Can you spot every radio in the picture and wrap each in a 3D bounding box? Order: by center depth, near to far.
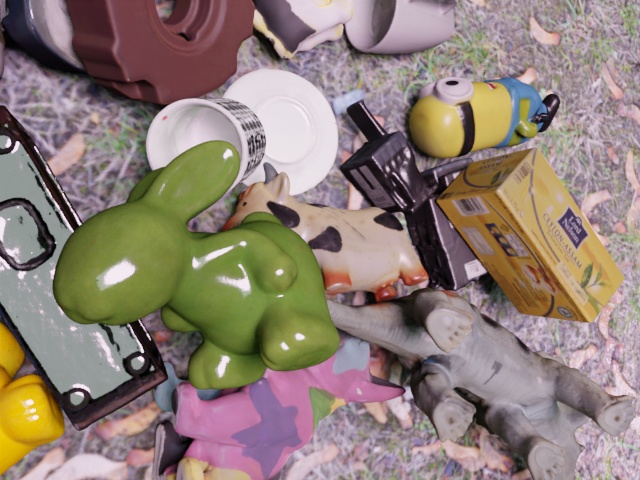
[{"bbox_3d":[-0.202,0.021,0.404,0.073,0.131,0.229,-32,100,-18],"label":"radio"}]

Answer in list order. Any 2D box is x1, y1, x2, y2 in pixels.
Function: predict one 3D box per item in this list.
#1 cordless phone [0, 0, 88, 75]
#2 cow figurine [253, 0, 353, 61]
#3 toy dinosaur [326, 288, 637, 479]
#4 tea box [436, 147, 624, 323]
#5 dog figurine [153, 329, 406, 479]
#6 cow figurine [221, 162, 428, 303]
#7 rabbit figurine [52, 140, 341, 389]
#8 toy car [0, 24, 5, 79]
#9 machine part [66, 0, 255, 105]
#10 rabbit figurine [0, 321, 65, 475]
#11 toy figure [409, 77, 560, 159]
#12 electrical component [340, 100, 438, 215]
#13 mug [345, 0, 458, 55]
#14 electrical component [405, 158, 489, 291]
[{"bbox_3d":[-0.174,-0.211,0.464,0.184,0.089,0.146,1,87,-42],"label":"cordless phone"},{"bbox_3d":[-0.045,-0.265,0.523,0.098,0.068,0.167,-31,99,-15],"label":"cow figurine"},{"bbox_3d":[0.146,0.119,0.533,0.404,0.192,0.131,37,90,-12],"label":"toy dinosaur"},{"bbox_3d":[0.210,-0.002,0.541,0.068,0.098,0.169,-45,107,-18],"label":"tea box"},{"bbox_3d":[-0.032,0.165,0.487,0.219,0.108,0.191,-1,87,-26],"label":"dog figurine"},{"bbox_3d":[-0.001,-0.002,0.511,0.195,0.085,0.127,0,60,-34],"label":"cow figurine"},{"bbox_3d":[-0.080,0.014,0.354,0.170,0.121,0.159,18,65,-44],"label":"rabbit figurine"},{"bbox_3d":[-0.271,-0.139,0.360,0.103,0.109,0.161,-8,100,-23],"label":"toy car"},{"bbox_3d":[-0.122,-0.197,0.435,0.179,0.056,0.179,-40,141,-42],"label":"machine part"},{"bbox_3d":[-0.278,0.099,0.338,0.162,0.173,0.122,-29,62,-18],"label":"rabbit figurine"},{"bbox_3d":[0.187,-0.138,0.609,0.180,0.082,0.089,-4,87,-26],"label":"toy figure"},{"bbox_3d":[0.059,-0.082,0.553,0.048,0.075,0.119,-44,109,-19],"label":"electrical component"},{"bbox_3d":[0.098,-0.241,0.565,0.107,0.110,0.080,-8,86,-38],"label":"mug"},{"bbox_3d":[0.161,-0.022,0.604,0.115,0.058,0.134,-18,95,-25],"label":"electrical component"}]
